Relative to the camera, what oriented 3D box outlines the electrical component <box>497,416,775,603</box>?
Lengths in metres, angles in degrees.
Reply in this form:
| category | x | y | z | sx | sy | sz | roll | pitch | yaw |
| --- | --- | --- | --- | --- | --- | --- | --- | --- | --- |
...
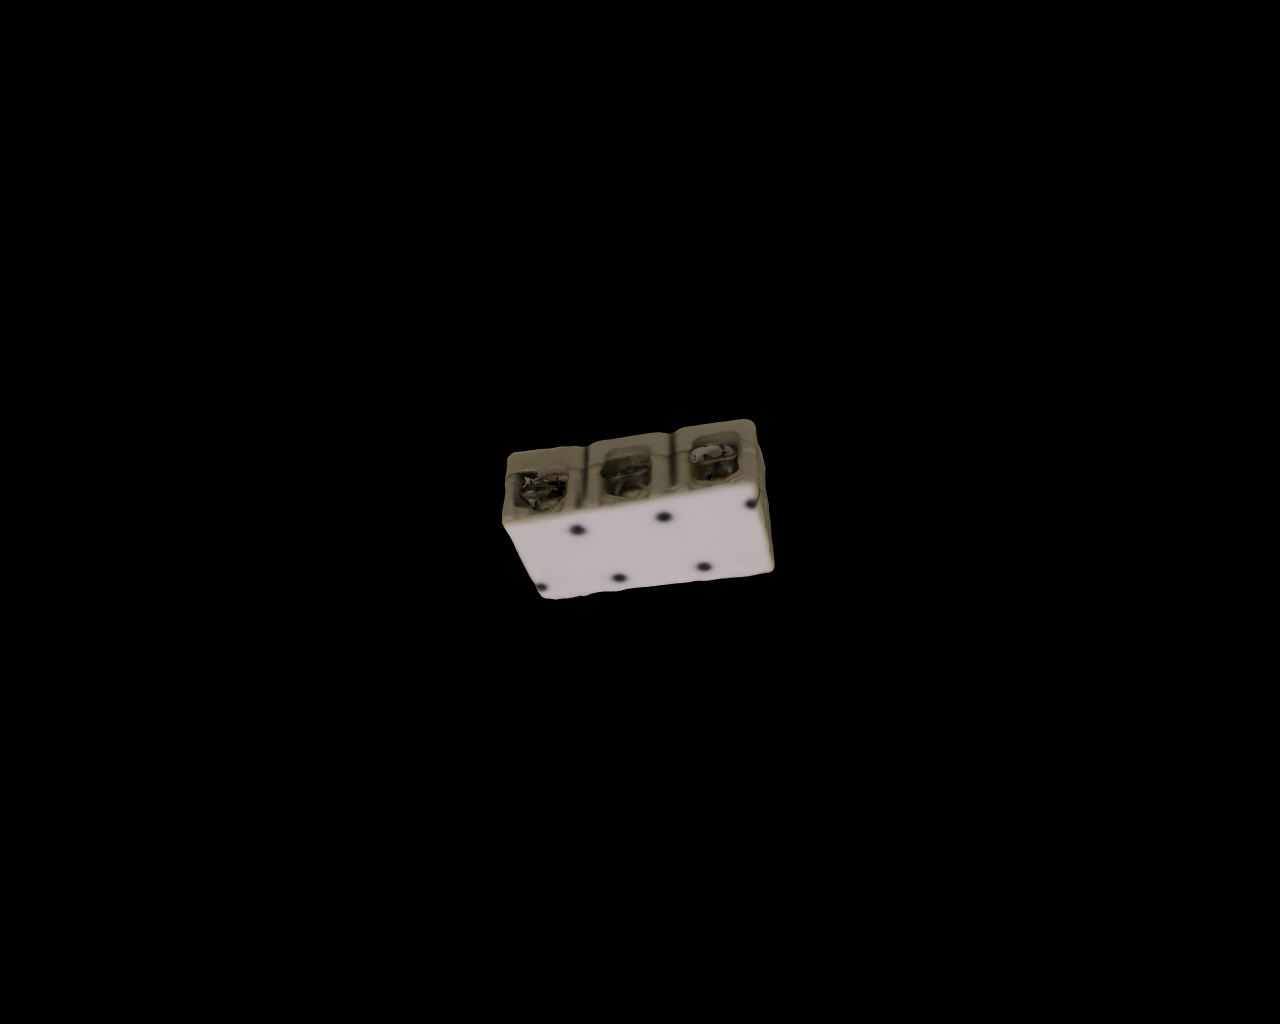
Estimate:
| category | x | y | z | sx | sy | sz | roll | pitch | yaw |
| --- | --- | --- | --- | --- | --- | --- | --- | --- | --- |
| electrical component | 0.001 | -0.003 | 0.650 | 0.150 | 0.062 | 0.089 | -7 | -39 | 9 |
